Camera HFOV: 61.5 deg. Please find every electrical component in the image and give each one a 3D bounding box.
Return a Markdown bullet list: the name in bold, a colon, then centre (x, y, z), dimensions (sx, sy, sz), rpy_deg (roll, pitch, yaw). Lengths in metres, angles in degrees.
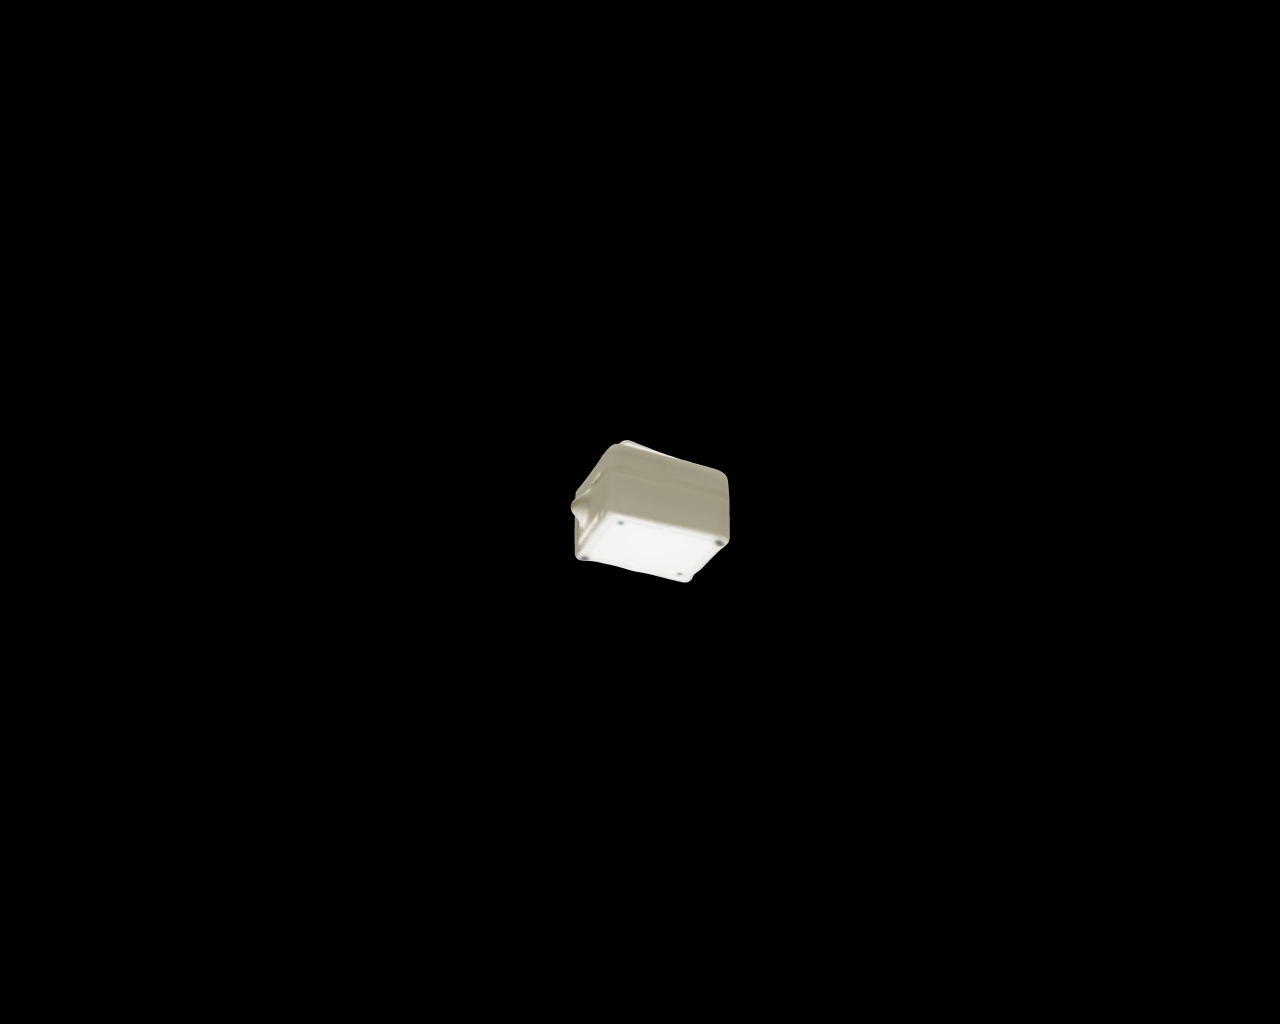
- **electrical component**: centre (0.001, -0.003, 0.650), dimensions (0.096, 0.061, 0.061), rpy_deg (14, -36, -20)
